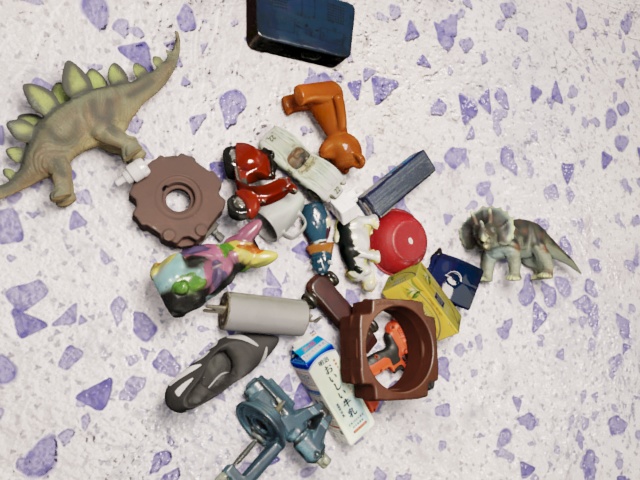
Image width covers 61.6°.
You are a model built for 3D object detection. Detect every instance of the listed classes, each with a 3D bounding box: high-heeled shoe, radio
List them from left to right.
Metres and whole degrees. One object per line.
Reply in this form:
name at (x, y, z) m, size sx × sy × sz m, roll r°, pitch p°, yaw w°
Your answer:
high-heeled shoe at (-0.169, 0.236, 0.990) m, size 0.249 × 0.145 × 0.086 m, roll -25°, pitch 97°, yaw -23°
radio at (-0.041, -0.459, 1.156) m, size 0.229 × 0.073 × 0.131 m, roll 4°, pitch 84°, yaw -23°

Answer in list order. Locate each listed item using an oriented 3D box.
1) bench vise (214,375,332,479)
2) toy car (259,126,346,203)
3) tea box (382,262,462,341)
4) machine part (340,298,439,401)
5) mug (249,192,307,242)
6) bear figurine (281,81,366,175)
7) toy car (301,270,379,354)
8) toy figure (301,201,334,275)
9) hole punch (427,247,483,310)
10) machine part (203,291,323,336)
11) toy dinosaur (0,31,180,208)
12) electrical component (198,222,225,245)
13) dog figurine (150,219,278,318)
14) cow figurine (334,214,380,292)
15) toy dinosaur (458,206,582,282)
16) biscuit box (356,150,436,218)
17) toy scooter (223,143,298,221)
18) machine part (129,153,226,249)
bench vise at (-0.094, 0.386, 1.016) m, size 0.223 × 0.129 × 0.240 m, roll 53°, pitch 49°, yaw -4°
toy car at (-0.037, -0.156, 1.118) m, size 0.202 × 0.056 × 0.073 m, roll 38°, pitch 70°, yaw 3°
tea box at (0.230, 0.144, 1.204) m, size 0.169 × 0.098 × 0.068 m, roll 50°, pitch 34°, yaw -12°
machine part at (0.141, 0.224, 1.104) m, size 0.201 × 0.087 × 0.201 m, roll 6°, pitch 75°, yaw -28°
mug at (-0.073, -0.054, 1.089) m, size 0.110 × 0.080 × 0.107 m, roll 31°, pitch 60°, yaw 22°
bear figurine at (0.012, -0.229, 1.138) m, size 0.132 × 0.120 × 0.195 m, roll -16°, pitch 97°, yaw -22°
toy car at (0.044, 0.158, 1.147) m, size 0.202 × 0.053 × 0.089 m, roll 49°, pitch 57°, yaw -8°
toy figure at (-0.002, -0.004, 1.137) m, size 0.058 × 0.064 × 0.154 m, roll -9°, pitch 88°, yaw -39°
hole punch at (0.309, 0.098, 1.262) m, size 0.116 × 0.092 × 0.142 m, roll 28°, pitch 78°, yaw -17°
machine part at (-0.111, 0.147, 1.064) m, size 0.243 × 0.079 × 0.079 m, roll 9°, pitch 82°, yaw -25°
toy dinosaur at (-0.399, -0.213, 0.949) m, size 0.471 × 0.105 × 0.198 m, roll -42°, pitch 99°, yaw -27°
electrical component at (-0.234, -0.020, 1.050) m, size 0.094 × 0.021 × 0.063 m, roll 42°, pitch 70°, yaw -13°
dog figurine at (-0.188, 0.044, 0.988) m, size 0.219 × 0.191 × 0.108 m, roll -28°, pitch 91°, yaw -9°
cow figurine at (0.079, 0.029, 1.167) m, size 0.098 × 0.068 × 0.167 m, roll 1°, pitch 81°, yaw -11°
toy dinosaur at (0.502, 0.009, 1.350) m, size 0.405 × 0.131 × 0.192 m, roll -1°, pitch 86°, yaw -31°
biscuit box at (0.176, -0.127, 1.233) m, size 0.203 × 0.059 × 0.062 m, roll -39°, pitch 101°, yaw -22°
toy scooter at (-0.117, -0.120, 1.046) m, size 0.135 × 0.075 × 0.184 m, roll -10°, pitch 57°, yaw -2°
machine part at (-0.266, -0.075, 1.008) m, size 0.179 × 0.056 × 0.179 m, roll 4°, pitch 77°, yaw -16°
